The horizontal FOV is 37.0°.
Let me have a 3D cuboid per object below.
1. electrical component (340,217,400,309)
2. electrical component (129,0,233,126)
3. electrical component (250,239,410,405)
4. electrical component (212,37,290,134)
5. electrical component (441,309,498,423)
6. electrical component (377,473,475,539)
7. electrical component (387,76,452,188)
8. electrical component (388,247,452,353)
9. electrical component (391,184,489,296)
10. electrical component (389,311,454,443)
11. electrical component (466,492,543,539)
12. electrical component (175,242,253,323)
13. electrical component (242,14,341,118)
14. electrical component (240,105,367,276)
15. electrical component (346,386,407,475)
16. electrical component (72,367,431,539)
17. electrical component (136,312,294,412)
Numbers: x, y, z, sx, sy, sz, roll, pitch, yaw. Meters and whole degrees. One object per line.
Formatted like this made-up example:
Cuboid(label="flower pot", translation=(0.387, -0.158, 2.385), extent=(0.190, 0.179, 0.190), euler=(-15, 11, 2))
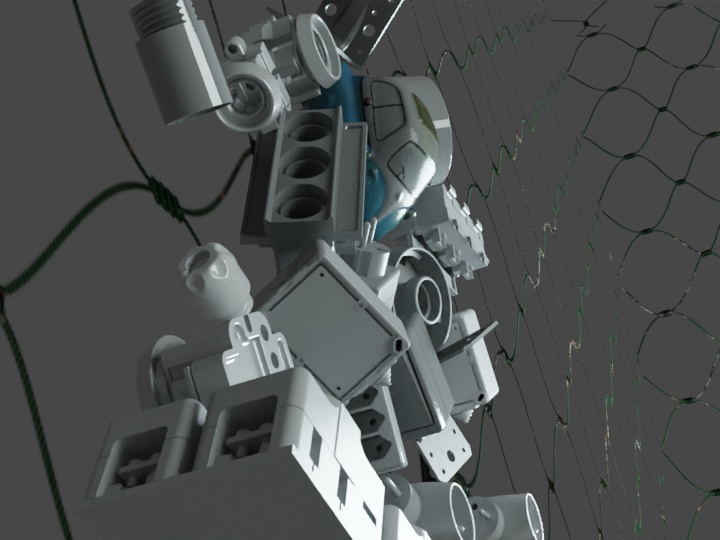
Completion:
Cuboid(label="electrical component", translation=(0.000, 0.000, 0.774), extent=(0.066, 0.047, 0.076), euler=(-39, 143, -70))
Cuboid(label="electrical component", translation=(-0.109, -0.130, 0.636), extent=(0.043, 0.043, 0.081), euler=(-39, 110, -71))
Cuboid(label="electrical component", translation=(-0.015, 0.036, 0.671), extent=(0.096, 0.062, 0.061), euler=(46, 6, -12))
Cuboid(label="electrical component", translation=(-0.075, -0.120, 0.723), extent=(0.055, 0.048, 0.066), euler=(-86, 153, -65))
Cuboid(label="electrical component", translation=(0.083, 0.088, 0.960), extent=(0.061, 0.062, 0.096), euler=(-12, 85, -72))
Cuboid(label="electrical component", translation=(0.025, 0.159, 0.702), extent=(0.079, 0.077, 0.043), euler=(56, 24, -38))
Cuboid(label="electrical component", translation=(0.047, -0.123, 0.971), extent=(0.108, 0.060, 0.108), euler=(169, -90, -73))
Cuboid(label="electrical component", translation=(0.031, 0.028, 0.889), extent=(0.099, 0.064, 0.099), euler=(18, 68, -52))
Cuboid(label="electrical component", translation=(0.079, -0.035, 1.061), extent=(0.121, 0.063, 0.078), euler=(43, 35, -56))
Cuboid(label="electrical component", translation=(0.027, 0.089, 0.797), extent=(0.061, 0.062, 0.096), euler=(-50, 120, -69))
Cuboid(label="electrical component", translation=(0.102, 0.208, 0.880), extent=(0.079, 0.077, 0.043), euler=(45, 32, -55))
Cuboid(label="electrical component", translation=(-0.077, 0.015, 0.609), extent=(0.035, 0.035, 0.061), euler=(-88, 156, -46))
Cuboid(label="electrical component", translation=(-0.050, -0.158, 0.809), extent=(0.058, 0.057, 0.078), euler=(45, 33, -55))
Cuboid(label="electrical component", translation=(-0.035, -0.052, 0.741), extent=(0.121, 0.079, 0.063), euler=(-87, 174, -46))
Cuboid(label="electrical component", translation=(0.000, 0.100, 0.736), extent=(0.075, 0.047, 0.083), euler=(62, 13, -77))
Cuboid(label="electrical component", translation=(-0.033, 0.136, 0.511), extent=(0.060, 0.105, 0.186), euler=(-83, 150, -52))
Cuboid(label="electrical component", translation=(-0.075, 0.056, 0.542), extent=(0.078, 0.057, 0.058), euler=(-15, 87, -72))
